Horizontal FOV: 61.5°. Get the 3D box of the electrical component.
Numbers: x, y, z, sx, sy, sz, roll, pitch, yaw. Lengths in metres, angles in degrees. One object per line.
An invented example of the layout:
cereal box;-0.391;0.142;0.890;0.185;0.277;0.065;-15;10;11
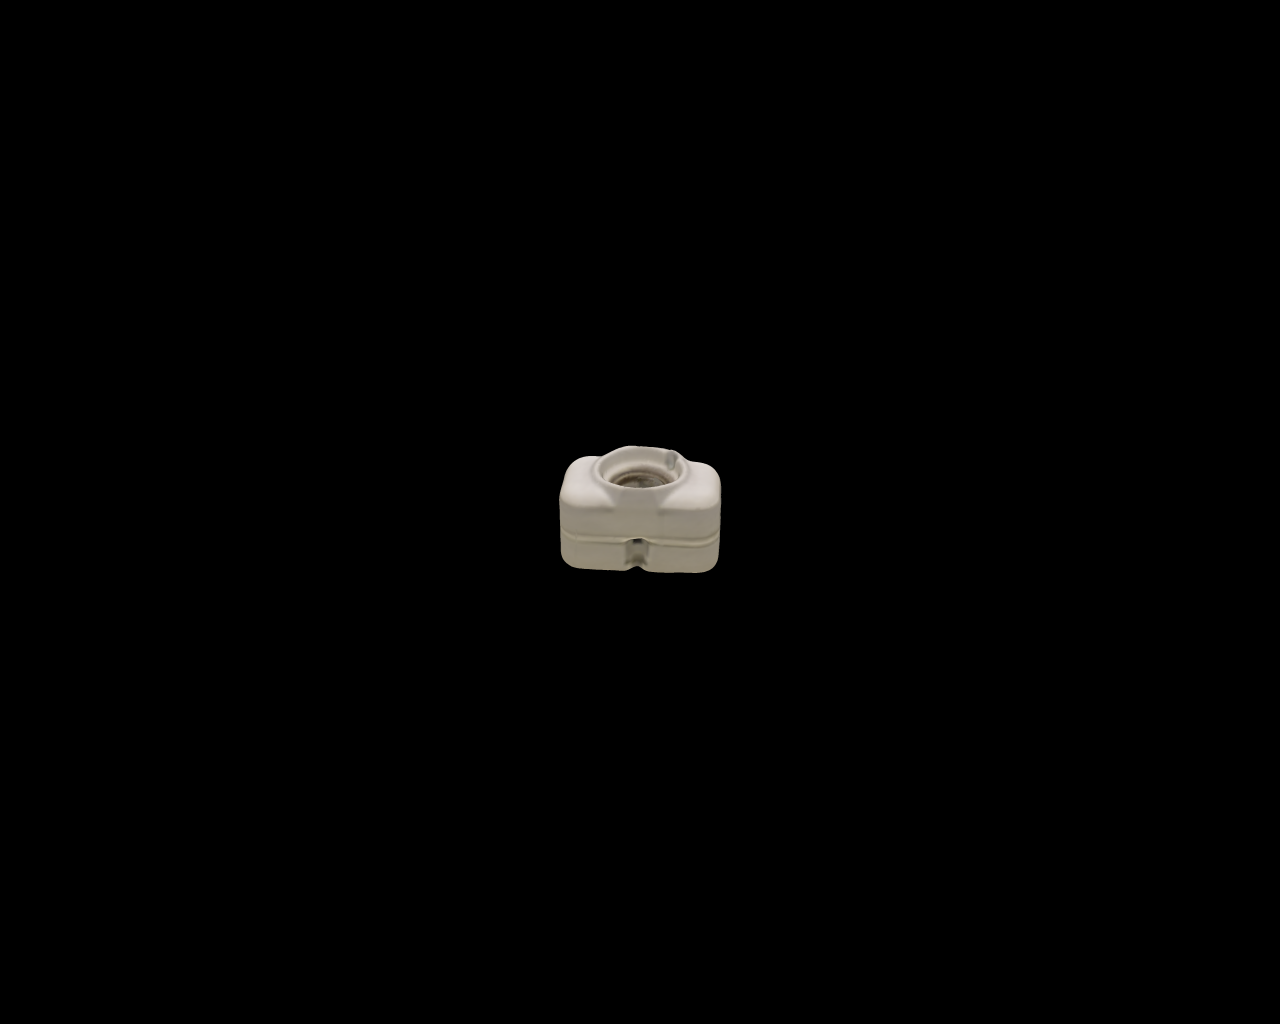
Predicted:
electrical component;0.001;-0.003;0.650;0.095;0.059;0.054;3;32;5
